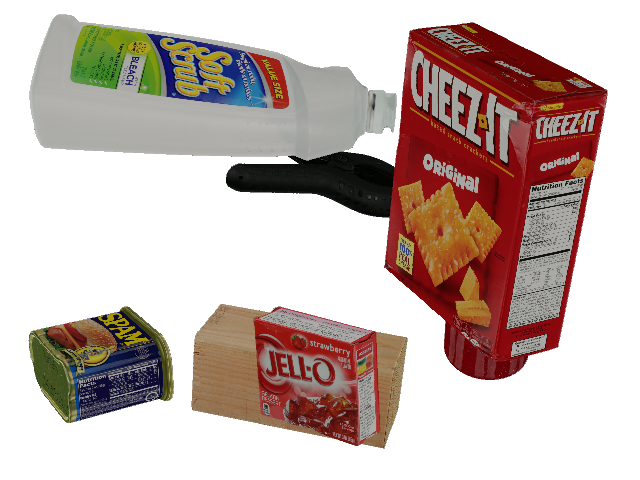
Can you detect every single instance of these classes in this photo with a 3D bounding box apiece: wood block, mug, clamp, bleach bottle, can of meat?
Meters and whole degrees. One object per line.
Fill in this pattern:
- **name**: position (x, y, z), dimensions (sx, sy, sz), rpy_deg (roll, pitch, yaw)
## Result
- **wood block**: position (-0.022, 0.140, 1.115), dimensions (0.206, 0.091, 0.090), rpy_deg (10, 22, 11)
- **mug**: position (0.156, 0.069, 1.014), dimensions (0.093, 0.081, 0.117), rpy_deg (-10, 39, -10)
- **clamp**: position (0.009, -0.061, 1.024), dimensions (0.210, 0.036, 0.164), rpy_deg (20, 28, 1)
- **bleach bottle**: position (-0.072, -0.105, 0.765), dimensions (0.251, 0.102, 0.068), rpy_deg (4, -42, 0)
- **can of meat**: position (-0.177, 0.098, 0.850), dimensions (0.083, 0.057, 0.102), rpy_deg (-12, 22, -29)

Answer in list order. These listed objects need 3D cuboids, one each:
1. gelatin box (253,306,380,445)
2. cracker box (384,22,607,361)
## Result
- **gelatin box**: position (-0.004, 0.090, 0.718), dimensions (0.089, 0.073, 0.030), rpy_deg (11, 22, 38)
- **cracker box**: position (0.123, -0.039, 0.820), dimensions (0.072, 0.214, 0.164), rpy_deg (-12, 32, -26)
